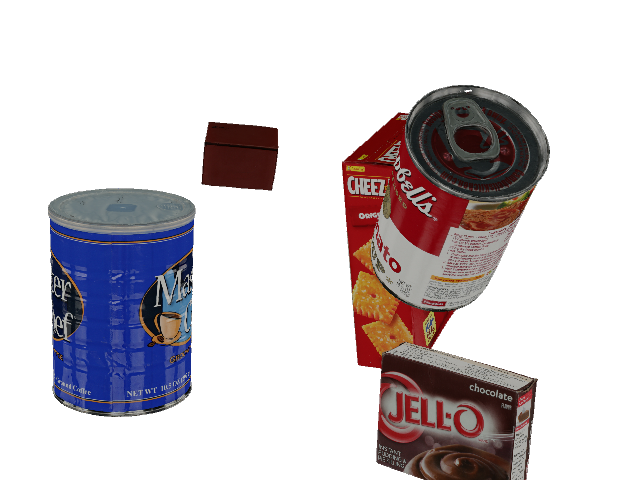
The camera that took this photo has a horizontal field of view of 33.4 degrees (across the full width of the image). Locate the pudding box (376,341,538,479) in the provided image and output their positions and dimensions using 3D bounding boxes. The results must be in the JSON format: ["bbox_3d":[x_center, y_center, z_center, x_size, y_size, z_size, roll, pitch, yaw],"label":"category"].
[{"bbox_3d":[0.097,0.131,0.775,0.114,0.090,0.039,12,19,31],"label":"pudding box"}]

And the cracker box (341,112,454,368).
[{"bbox_3d":[0.087,-0.002,1.062,0.072,0.214,0.164,6,25,22],"label":"cracker box"}]

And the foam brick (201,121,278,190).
[{"bbox_3d":[-0.085,-0.090,1.139,0.078,0.051,0.053,5,31,-3],"label":"foam brick"}]

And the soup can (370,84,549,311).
[{"bbox_3d":[0.066,-0.018,0.530,0.068,0.068,0.102,0,-34,-9],"label":"soup can"}]

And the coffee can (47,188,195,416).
[{"bbox_3d":[-0.143,0.042,0.772,0.103,0.140,0.103,3,16,-1],"label":"coffee can"}]
